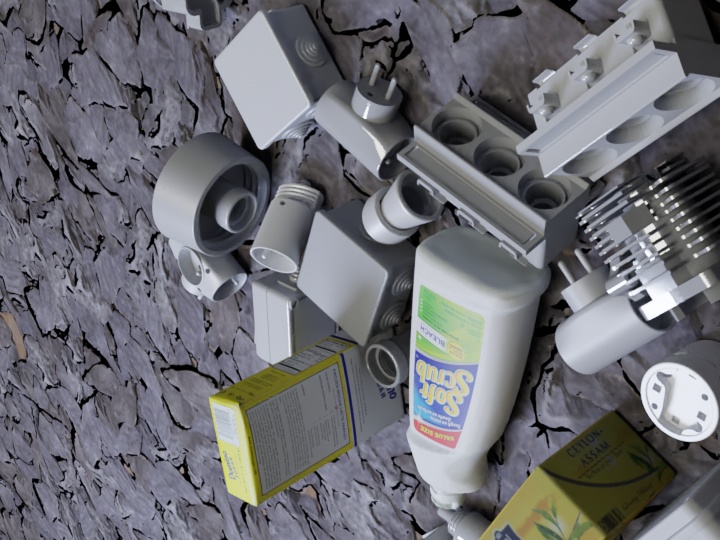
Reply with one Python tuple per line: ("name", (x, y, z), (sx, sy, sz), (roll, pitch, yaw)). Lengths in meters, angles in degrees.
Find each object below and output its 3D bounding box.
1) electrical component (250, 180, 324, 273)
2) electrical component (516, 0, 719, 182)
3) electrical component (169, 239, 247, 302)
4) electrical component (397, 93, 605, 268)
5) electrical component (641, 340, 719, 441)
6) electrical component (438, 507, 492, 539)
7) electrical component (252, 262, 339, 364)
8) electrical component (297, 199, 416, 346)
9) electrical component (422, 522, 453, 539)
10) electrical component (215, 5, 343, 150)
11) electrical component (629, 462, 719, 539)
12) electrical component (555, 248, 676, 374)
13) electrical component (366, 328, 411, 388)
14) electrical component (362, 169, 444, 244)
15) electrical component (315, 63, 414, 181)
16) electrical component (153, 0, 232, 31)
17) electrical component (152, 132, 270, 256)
("electrical component", (-0.061, -0.043, 0.942), (0.043, 0.081, 0.043), (17, 157, 8))
("electrical component", (0.160, -0.110, 0.656), (0.121, 0.079, 0.063), (-38, 58, 51))
("electrical component", (-0.159, 0.000, 1.094), (0.077, 0.044, 0.079), (50, 140, 17))
("electrical component", (0.097, -0.061, 0.753), (0.121, 0.079, 0.063), (40, 157, 28))
("electrical component", (0.220, 0.077, 0.701), (0.055, 0.047, 0.055), (25, 127, 39))
("electrical component", (0.093, 0.224, 0.935), (0.061, 0.035, 0.035), (31, 131, 38))
("electrical component", (-0.061, 0.037, 0.987), (0.061, 0.062, 0.096), (24, 126, 39))
("electrical component", (0.000, 0.000, 0.909), (0.100, 0.048, 0.099), (41, 136, 26))
("electrical component", (0.084, 0.275, 0.959), (0.089, 0.050, 0.056), (57, 141, 10))
("electrical component", (-0.065, -0.162, 0.897), (0.100, 0.048, 0.099), (-31, 85, 51))
("electrical component", (0.228, 0.184, 0.726), (0.057, 0.078, 0.113), (48, 138, 16))
("electrical component", (0.165, 0.022, 0.739), (0.079, 0.043, 0.077), (58, 141, 9))
("electrical component", (0.034, 0.073, 0.911), (0.040, 0.046, 0.040), (25, 127, 39))
("electrical component", (0.033, -0.049, 0.849), (0.055, 0.045, 0.045), (-34, 83, 52))
("electrical component", (0.010, -0.123, 0.837), (0.077, 0.043, 0.079), (45, 137, 24))
("electrical component", (-0.151, -0.253, 0.940), (0.057, 0.058, 0.078), (21, 125, 37))
("electrical component", (-0.128, -0.064, 0.978), (0.060, 0.108, 0.108), (29, 130, 28))
